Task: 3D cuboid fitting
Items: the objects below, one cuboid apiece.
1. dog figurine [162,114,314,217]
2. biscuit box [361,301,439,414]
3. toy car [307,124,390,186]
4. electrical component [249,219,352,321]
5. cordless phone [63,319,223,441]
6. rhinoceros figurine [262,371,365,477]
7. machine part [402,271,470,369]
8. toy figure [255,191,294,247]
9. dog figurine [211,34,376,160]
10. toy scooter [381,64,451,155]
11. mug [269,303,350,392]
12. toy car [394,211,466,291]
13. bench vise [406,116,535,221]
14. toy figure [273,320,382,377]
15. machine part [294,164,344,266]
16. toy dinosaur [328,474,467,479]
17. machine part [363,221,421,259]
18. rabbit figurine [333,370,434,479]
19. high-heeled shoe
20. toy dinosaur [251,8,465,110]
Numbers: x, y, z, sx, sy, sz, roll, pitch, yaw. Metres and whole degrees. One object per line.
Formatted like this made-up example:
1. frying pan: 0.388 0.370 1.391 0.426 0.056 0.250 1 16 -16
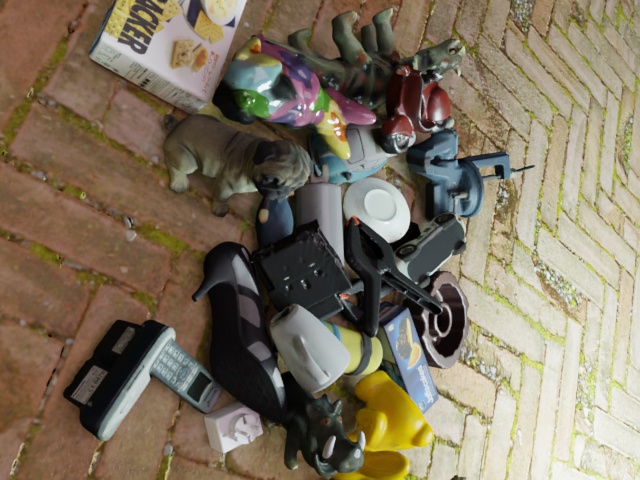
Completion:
1. dog figurine: -0.115 -0.121 0.716 0.172 0.191 0.121 32 66 -28
2. biscuit box: 0.140 0.206 0.919 0.063 0.059 0.202 -34 115 -28
3. toy car: 0.065 -0.153 0.914 0.161 0.103 0.109 -14 93 -36
4. electrical component: -0.021 0.053 0.774 0.115 0.058 0.134 -29 104 7
5. cordless phone: -0.208 0.197 0.679 0.146 0.089 0.184 -60 137 -27
6. rhinoceros figurine: -0.008 0.257 0.750 0.073 0.191 0.112 12 103 -36
7. machine part: 0.215 0.147 0.999 0.179 0.056 0.179 5 83 -47
8. toy figure: -0.069 -0.060 0.824 0.058 0.064 0.154 1 79 4
9. dog figurine: -0.029 -0.196 0.784 0.219 0.108 0.192 29 26 -10
10. toy scooter: 0.156 -0.229 0.878 0.184 0.075 0.135 -36 132 -40
11. mug: -0.022 0.145 0.723 0.081 0.109 0.107 -37 100 8
12. toy car: 0.198 0.019 0.975 0.202 0.056 0.073 -36 111 -31
13. bench vise: 0.287 -0.139 1.056 0.241 0.129 0.223 -11 98 -20
14. toy figure: 0.017 0.168 0.838 0.180 0.089 0.082 26 76 -35
15. machine part: -0.002 -0.003 0.856 0.079 0.079 0.243 3 83 -37
16. toy dinosaur: 0.079 0.425 0.773 0.471 0.199 0.105 -3 94 -39
17. machine part: 0.131 0.001 0.983 0.139 0.039 0.084 -19 90 -36
18. rabbit figurine: 0.079 0.317 0.834 0.173 0.163 0.121 -23 135 -22
19. high-heeled shoe: -0.097 0.124 0.763 0.248 0.086 0.145 62 28 -13
20. toy dinosaur: 0.070 -0.286 0.934 0.405 0.131 0.192 -22 97 -31
